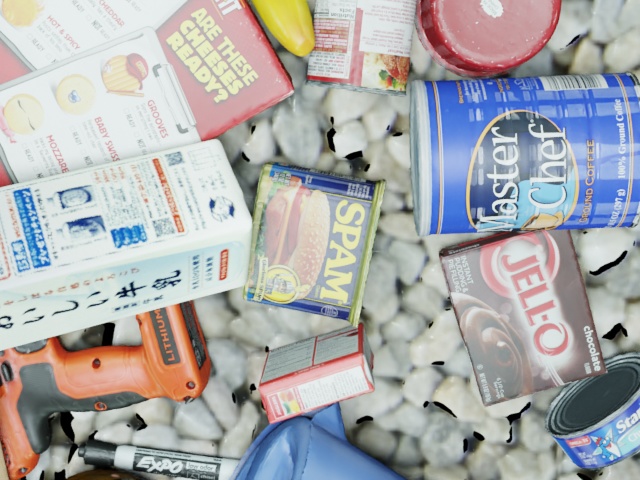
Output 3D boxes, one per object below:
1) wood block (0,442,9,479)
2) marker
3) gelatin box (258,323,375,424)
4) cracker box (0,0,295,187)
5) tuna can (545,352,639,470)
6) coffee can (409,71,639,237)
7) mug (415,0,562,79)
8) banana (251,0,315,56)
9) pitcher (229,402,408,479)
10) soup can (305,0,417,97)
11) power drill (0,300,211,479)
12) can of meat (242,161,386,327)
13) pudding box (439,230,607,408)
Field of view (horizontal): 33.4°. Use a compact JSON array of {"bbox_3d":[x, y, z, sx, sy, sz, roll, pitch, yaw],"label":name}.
[{"bbox_3d":[-0.268,0.196,0.722,0.090,0.090,0.206,5,117,17],"label":"wood block"},{"bbox_3d":[-0.117,0.163,0.782,0.121,0.020,0.020,8,99,1],"label":"marker"},{"bbox_3d":[-0.001,0.090,0.731,0.073,0.089,0.030,-18,98,5],"label":"gelatin box"},{"bbox_3d":[-0.148,-0.120,0.704,0.214,0.072,0.164,-29,106,5],"label":"cracker box"},{"bbox_3d":[0.198,0.117,0.730,0.086,0.086,0.033,-37,98,7],"label":"tuna can"},{"bbox_3d":[0.131,-0.056,0.696,0.140,0.103,0.103,-2,99,2],"label":"coffee can"},{"bbox_3d":[0.112,-0.162,0.689,0.093,0.081,0.117,16,99,-1],"label":"mug"},{"bbox_3d":[-0.052,-0.210,0.694,0.037,0.069,0.198,-23,98,6],"label":"banana"},{"bbox_3d":[0.044,0.236,0.719,0.242,0.145,0.149,32,121,-15],"label":"pitcher"},{"bbox_3d":[0.029,-0.149,0.702,0.068,0.068,0.102,6,99,1],"label":"soup can"},{"bbox_3d":[-0.182,0.066,0.751,0.188,0.057,0.184,-16,100,7],"label":"power drill"},{"bbox_3d":[-0.005,0.001,0.734,0.084,0.057,0.102,11,99,3],"label":"can of meat"},{"bbox_3d":[0.140,0.049,0.745,0.090,0.039,0.113,-16,99,4],"label":"pudding box"}]
